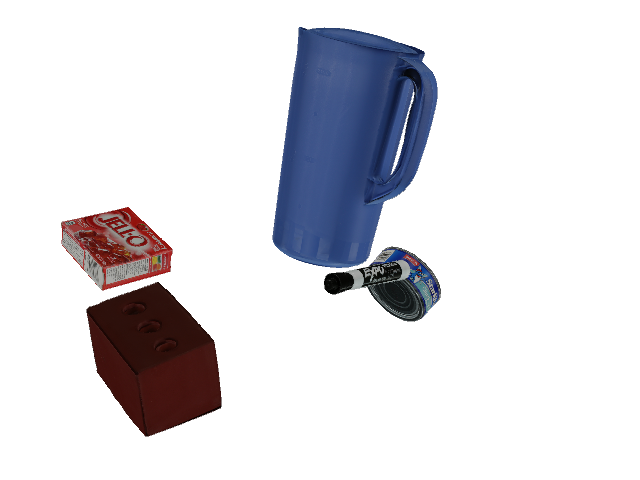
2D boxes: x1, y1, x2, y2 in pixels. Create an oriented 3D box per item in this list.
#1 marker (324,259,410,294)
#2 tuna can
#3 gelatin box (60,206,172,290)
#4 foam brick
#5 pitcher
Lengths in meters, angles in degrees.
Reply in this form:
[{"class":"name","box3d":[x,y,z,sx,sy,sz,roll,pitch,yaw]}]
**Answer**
[{"class":"marker","box3d":[0.042,0.033,0.961,0.020,0.020,0.120,0,5,36]},{"class":"tuna can","box3d":[0.092,0.051,1.214,0.033,0.086,0.086,-44,25,-29]},{"class":"gelatin box","box3d":[-0.193,0.005,1.008,0.073,0.030,0.089,-15,39,-34]},{"class":"foam brick","box3d":[-0.103,0.072,0.656,0.052,0.051,0.078,-20,37,-28]},{"class":"pitcher","box3d":[0.029,-0.096,1.122,0.145,0.243,0.149,10,16,-4]}]
